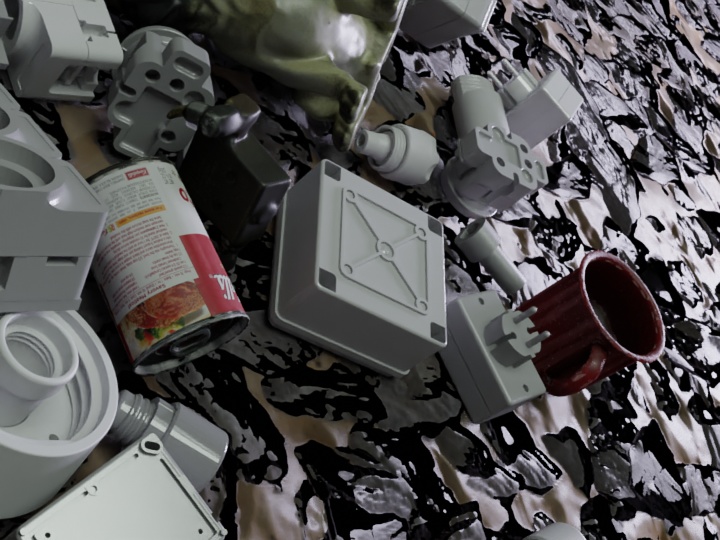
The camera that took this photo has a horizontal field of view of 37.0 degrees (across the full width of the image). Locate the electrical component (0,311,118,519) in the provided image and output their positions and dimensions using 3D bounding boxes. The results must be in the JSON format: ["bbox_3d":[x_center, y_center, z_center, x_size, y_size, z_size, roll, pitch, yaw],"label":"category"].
[{"bbox_3d":[-0.162,0.051,0.491,0.108,0.060,0.108,35,30,-24],"label":"electrical component"}]

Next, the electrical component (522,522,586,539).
[{"bbox_3d":[0.116,0.190,0.691,0.078,0.040,0.040,-10,69,-47],"label":"electrical component"}]

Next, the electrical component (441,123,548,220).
[{"bbox_3d":[0.102,-0.077,0.864,0.078,0.057,0.058,22,48,-32],"label":"electrical component"}]

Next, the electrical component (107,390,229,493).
[{"bbox_3d":[-0.104,0.085,0.554,0.078,0.040,0.040,36,42,-18],"label":"electrical component"}]

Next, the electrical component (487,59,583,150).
[{"bbox_3d":[0.145,-0.153,0.955,0.076,0.066,0.047,48,40,-7],"label":"electrical component"}]

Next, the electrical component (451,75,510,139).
[{"bbox_3d":[0.101,-0.133,0.915,0.043,0.043,0.081,17,51,-36],"label":"electrical component"}]

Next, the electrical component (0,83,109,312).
[{"bbox_3d":[-0.193,-0.048,0.499,0.089,0.061,0.150,0,33,-44],"label":"electrical component"}]

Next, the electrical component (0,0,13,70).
[{"bbox_3d":[-0.226,-0.138,0.584,0.042,0.064,0.081,-1,62,-44],"label":"electrical component"}]

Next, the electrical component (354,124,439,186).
[{"bbox_3d":[0.025,-0.089,0.809,0.062,0.043,0.043,13,53,-36],"label":"electrical component"}]

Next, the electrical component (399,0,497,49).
[{"bbox_3d":[0.071,-0.234,0.928,0.061,0.096,0.061,30,74,-26],"label":"electrical component"}]

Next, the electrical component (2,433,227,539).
[{"bbox_3d":[-0.122,0.131,0.492,0.061,0.061,0.096,53,47,1],"label":"electrical component"}]

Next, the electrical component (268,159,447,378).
[{"bbox_3d":[0.000,0.000,0.707,0.109,0.056,0.108,26,46,-29],"label":"electrical component"}]

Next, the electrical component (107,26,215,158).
[{"bbox_3d":[-0.123,-0.114,0.660,0.058,0.078,0.057,25,29,-29],"label":"electrical component"}]

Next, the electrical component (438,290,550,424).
[{"bbox_3d":[0.100,0.052,0.750,0.047,0.076,0.083,-10,69,-48],"label":"electrical component"}]

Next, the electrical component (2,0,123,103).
[{"bbox_3d":[-0.189,-0.150,0.640,0.056,0.050,0.089,-4,65,-46],"label":"electrical component"}]
